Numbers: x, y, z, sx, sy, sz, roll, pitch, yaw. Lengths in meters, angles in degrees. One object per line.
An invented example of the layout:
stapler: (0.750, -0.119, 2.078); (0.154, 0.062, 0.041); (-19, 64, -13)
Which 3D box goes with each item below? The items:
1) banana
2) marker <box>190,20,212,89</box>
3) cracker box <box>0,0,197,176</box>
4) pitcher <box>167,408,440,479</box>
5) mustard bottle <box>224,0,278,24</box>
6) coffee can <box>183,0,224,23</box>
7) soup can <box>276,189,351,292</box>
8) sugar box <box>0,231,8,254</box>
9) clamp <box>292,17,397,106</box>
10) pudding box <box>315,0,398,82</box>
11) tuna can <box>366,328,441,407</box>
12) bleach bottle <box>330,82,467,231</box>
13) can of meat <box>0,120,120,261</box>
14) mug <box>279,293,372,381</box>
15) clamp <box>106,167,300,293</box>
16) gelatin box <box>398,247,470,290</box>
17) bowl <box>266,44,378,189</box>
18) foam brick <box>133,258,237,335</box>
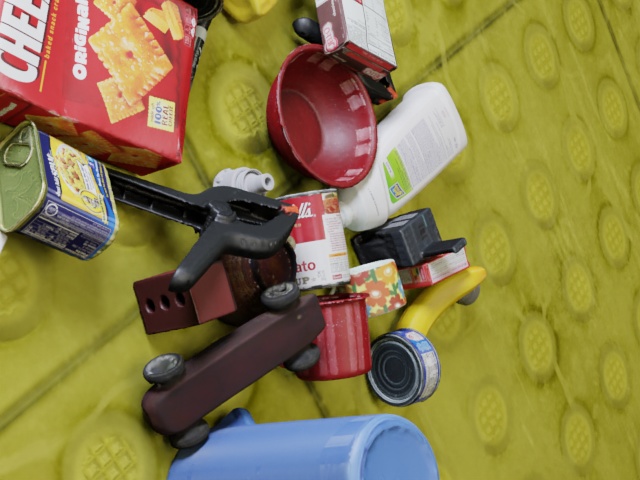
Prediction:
banana: (0.132, 0.098, 1.270); (0.069, 0.037, 0.197); (32, 62, -3)
marker: (-0.129, -0.186, 1.075); (0.020, 0.020, 0.121); (35, 57, -38)
cracker box: (-0.212, -0.169, 0.939); (0.213, 0.072, 0.164); (22, 65, -43)
pitcher: (-0.016, 0.230, 0.937); (0.144, 0.243, 0.149); (-38, 103, -43)
mustard bottle: (-0.052, -0.321, 1.163); (0.096, 0.058, 0.191); (56, 46, -20)
coffee can: (-0.136, -0.295, 1.029); (0.102, 0.103, 0.140); (22, 66, -43)
soup can: (-0.007, 0.001, 1.133); (0.068, 0.069, 0.102); (-7, 88, -49)
sugar box: (-0.312, 0.051, 0.800); (0.093, 0.048, 0.176); (40, 50, -36)
clamp: (0.031, -0.222, 1.247); (0.171, 0.039, 0.120); (55, 46, -19)
pudding box: (0.039, -0.244, 1.196); (0.089, 0.039, 0.113); (20, 54, -46)
tuna can: (0.092, 0.144, 1.198); (0.033, 0.086, 0.086); (-9, 88, -47)
bleach bottle: (0.080, -0.091, 1.257); (0.250, 0.068, 0.102); (-41, 111, -42)
can of meat: (-0.220, -0.039, 0.891); (0.083, 0.057, 0.102); (29, 30, -44)
mug: (-0.001, 0.102, 1.112); (0.117, 0.093, 0.081); (-7, 92, -18)
clamp: (-0.095, -0.009, 0.977); (0.209, 0.036, 0.165); (2, 37, -40)
gelatin box: (0.124, 0.034, 1.268); (0.089, 0.073, 0.030); (-22, 98, -48)
bowl: (-0.008, -0.129, 1.168); (0.161, 0.055, 0.162); (16, 68, -45)
foam brick: (-0.125, 0.052, 0.983); (0.051, 0.078, 0.053); (-19, 93, -48)
